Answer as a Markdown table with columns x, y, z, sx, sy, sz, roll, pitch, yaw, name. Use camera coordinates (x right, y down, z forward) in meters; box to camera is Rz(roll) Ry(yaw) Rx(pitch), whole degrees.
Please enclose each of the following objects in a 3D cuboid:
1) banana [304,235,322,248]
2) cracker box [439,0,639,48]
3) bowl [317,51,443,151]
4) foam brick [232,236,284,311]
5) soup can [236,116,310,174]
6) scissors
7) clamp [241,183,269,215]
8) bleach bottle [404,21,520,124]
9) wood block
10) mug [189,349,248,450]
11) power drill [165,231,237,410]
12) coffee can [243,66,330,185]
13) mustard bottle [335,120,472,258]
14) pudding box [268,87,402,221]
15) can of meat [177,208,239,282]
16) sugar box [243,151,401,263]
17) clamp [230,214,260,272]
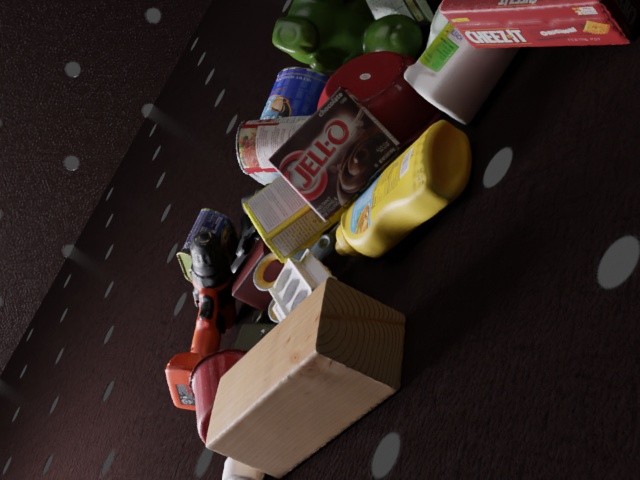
| x | y | z | sx | sy | sz | roll | pitch | yaw | name |
| --- | --- | --- | --- | --- | --- | --- | --- | --- | --- |
| -0.019 | 0.004 | 1.302 | 0.198 | 0.037 | 0.070 | -95 | 17 | -60 | banana |
| 0.219 | -0.273 | 0.928 | 0.164 | 0.072 | 0.213 | 8 | 70 | 45 | cracker box |
| 0.057 | -0.158 | 1.170 | 0.162 | 0.055 | 0.162 | -18 | 38 | 15 | bowl |
| -0.070 | 0.041 | 1.353 | 0.078 | 0.051 | 0.053 | -53 | 20 | 25 | foam brick |
| -0.045 | -0.118 | 1.324 | 0.102 | 0.068 | 0.068 | -2 | 50 | 18 | soup can |
| -0.008 | 0.002 | 1.223 | 0.096 | 0.016 | 0.202 | 33 | 93 | 38 | scissors |
| -0.043 | -0.061 | 1.372 | 0.172 | 0.120 | 0.039 | 173 | 87 | -73 | clamp |
| 0.186 | -0.240 | 1.055 | 0.251 | 0.068 | 0.102 | -55 | 23 | 13 | bleach bottle |
| -0.017 | 0.137 | 1.020 | 0.206 | 0.090 | 0.090 | -45 | 25 | 41 | wood block |
| -0.096 | 0.190 | 1.177 | 0.081 | 0.093 | 0.117 | -106 | 15 | -57 | mug |
| -0.146 | 0.106 | 1.349 | 0.184 | 0.057 | 0.187 | 83 | -166 | -50 | power drill |
| -0.033 | -0.147 | 1.437 | 0.103 | 0.102 | 0.140 | -24 | 41 | 61 | coffee can |
| 0.073 | -0.034 | 1.072 | 0.192 | 0.058 | 0.096 | -41 | 26 | 46 | mustard bottle |
| 0.016 | -0.089 | 1.110 | 0.113 | 0.090 | 0.039 | -44 | -2 | 13 | pudding box |
| -0.164 | 0.013 | 1.580 | 0.102 | 0.057 | 0.084 | 82 | -152 | -61 | can of meat |
| 0.005 | -0.059 | 1.188 | 0.176 | 0.048 | 0.093 | -34 | 36 | 0 | sugar box |
| -0.100 | 0.024 | 1.479 | 0.164 | 0.036 | 0.210 | -69 | 16 | -14 | clamp |
